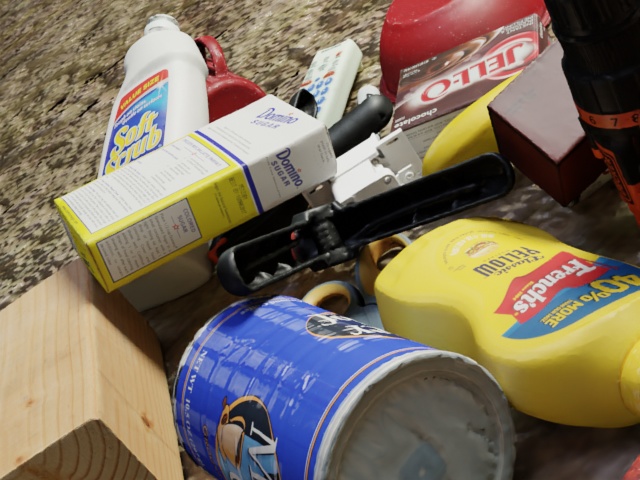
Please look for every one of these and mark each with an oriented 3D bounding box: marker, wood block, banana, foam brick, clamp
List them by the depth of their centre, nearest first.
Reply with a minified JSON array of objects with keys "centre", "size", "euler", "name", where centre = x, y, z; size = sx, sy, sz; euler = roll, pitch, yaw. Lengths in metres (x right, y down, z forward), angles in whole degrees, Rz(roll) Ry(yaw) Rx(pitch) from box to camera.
[{"centre":[0.133,-0.068,0.549],"size":[0.078,0.051,0.053],"euler":[-43,61,-3],"name":"foam brick"},{"centre":[-0.004,0.001,0.617],"size":[0.164,0.036,0.210],"euler":[-20,0,-22],"name":"clamp"},{"centre":[-0.151,0.105,0.666],"size":[0.090,0.090,0.206],"euler":[-34,27,3],"name":"wood block"},{"centre":[0.135,-0.087,0.669],"size":[0.198,0.037,0.069],"euler":[-34,-10,0],"name":"banana"},{"centre":[-0.017,-0.048,0.790],"size":[0.120,0.039,0.171],"euler":[-2,54,57],"name":"clamp"},{"centre":[0.038,-0.086,0.827],"size":[0.020,0.020,0.121],"euler":[-26,29,19],"name":"marker"}]

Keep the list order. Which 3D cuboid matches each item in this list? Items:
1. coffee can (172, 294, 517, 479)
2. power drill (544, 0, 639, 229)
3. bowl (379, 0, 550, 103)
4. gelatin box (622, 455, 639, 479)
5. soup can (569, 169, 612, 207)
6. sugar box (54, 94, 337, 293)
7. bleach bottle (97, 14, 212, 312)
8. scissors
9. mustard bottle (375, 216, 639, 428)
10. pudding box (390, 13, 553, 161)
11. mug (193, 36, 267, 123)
[{"centre":[0.006,0.087,0.498],"size":[0.102,0.102,0.141],"euler":[-46,28,-18],"name":"coffee can"},{"centre":[0.163,-0.026,0.430],"size":[0.057,0.184,0.188],"euler":[-33,37,7],"name":"power drill"},{"centre":[0.106,-0.180,0.859],"size":[0.162,0.055,0.162],"euler":[-27,28,16],"name":"bowl"},{"centre":[0.140,0.114,0.380],"size":[0.073,0.030,0.089],"euler":[-47,29,-20],"name":"gelatin box"},{"centre":[0.165,-0.075,0.610],"size":[0.102,0.068,0.068],"euler":[-37,27,0],"name":"soup can"},{"centre":[-0.084,-0.036,0.722],"size":[0.176,0.048,0.093],"euler":[-26,30,-17],"name":"sugar box"},{"centre":[-0.135,-0.073,0.851],"size":[0.103,0.068,0.251],"euler":[-22,55,28],"name":"bleach bottle"},{"centre":[0.027,0.061,0.611],"size":[0.096,0.016,0.201],"euler":[-28,28,19],"name":"scissors"},{"centre":[0.111,0.040,0.496],"size":[0.096,0.058,0.192],"euler":[-21,23,-21],"name":"mustard bottle"},{"centre":[0.109,-0.106,0.754],"size":[0.114,0.039,0.090],"euler":[-22,30,25],"name":"pudding box"},{"centre":[-0.093,-0.120,0.937],"size":[0.093,0.117,0.082],"euler":[-12,22,-26],"name":"mug"}]
